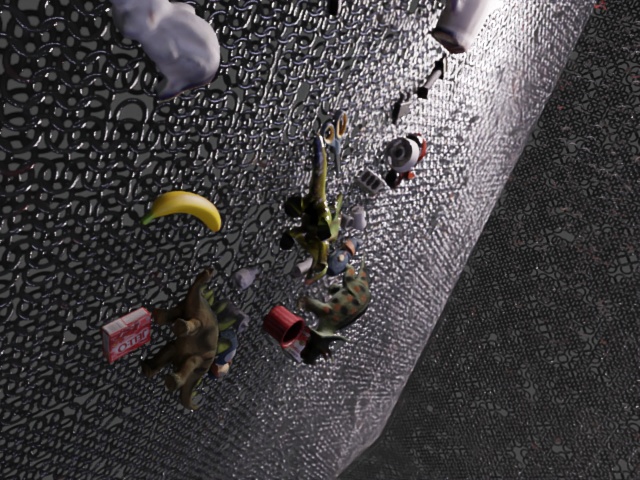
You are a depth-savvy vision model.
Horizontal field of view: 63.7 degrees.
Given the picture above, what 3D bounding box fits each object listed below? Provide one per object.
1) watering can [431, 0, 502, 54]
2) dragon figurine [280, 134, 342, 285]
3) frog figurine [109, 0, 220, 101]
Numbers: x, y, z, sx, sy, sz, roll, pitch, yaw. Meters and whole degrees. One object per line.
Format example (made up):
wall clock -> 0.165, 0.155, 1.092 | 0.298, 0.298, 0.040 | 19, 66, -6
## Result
watering can -> 0.406, -0.605, 1.385 | 0.348, 0.105, 0.222 | -5, 123, -59
dragon figurine -> 0.004, -0.065, 1.301 | 0.245, 0.122, 0.405 | -34, 137, -70
frog figurine -> -0.203, -0.281, 0.684 | 0.141, 0.122, 0.155 | -78, 163, -46
